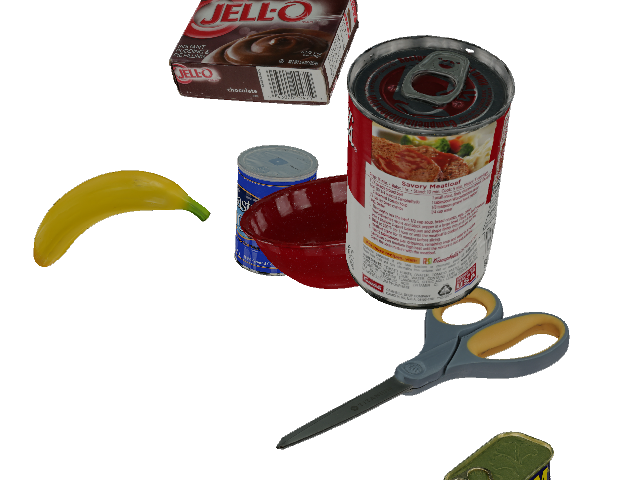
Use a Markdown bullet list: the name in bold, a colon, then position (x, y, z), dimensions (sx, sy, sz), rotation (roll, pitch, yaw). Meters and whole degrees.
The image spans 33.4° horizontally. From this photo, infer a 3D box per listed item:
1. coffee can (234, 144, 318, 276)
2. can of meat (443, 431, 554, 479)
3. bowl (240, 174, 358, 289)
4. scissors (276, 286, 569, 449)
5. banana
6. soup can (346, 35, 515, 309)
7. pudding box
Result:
- **coffee can**: position (-0.058, -0.040, 1.380), dimensions (0.103, 0.140, 0.103), rotation (3, 28, -2)
- **can of meat**: position (0.153, 0.225, 0.901), dimensions (0.058, 0.084, 0.101), rotation (15, 30, 42)
- **bowl**: position (0.018, -0.004, 0.876), dimensions (0.162, 0.055, 0.162), rotation (-8, 21, 3)
- **scissors**: position (0.051, 0.068, 0.628), dimensions (0.201, 0.016, 0.096), rotation (-12, 31, -20)
- **banana**: position (-0.197, -0.024, 0.966), dimensions (0.198, 0.069, 0.037), rotation (-14, 17, 28)
- **soup can**: position (0.045, -0.028, 0.465), dimensions (0.068, 0.102, 0.068), rotation (0, 43, 0)
- **pudding box**: position (-0.038, -0.139, 0.746), dimensions (0.113, 0.090, 0.039), rotation (7, -39, 15)
